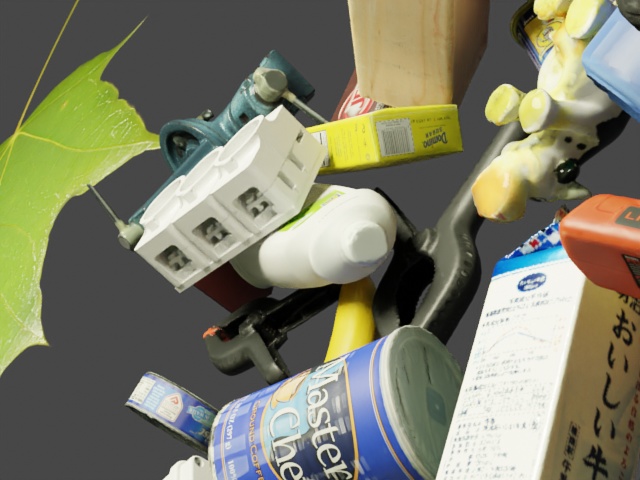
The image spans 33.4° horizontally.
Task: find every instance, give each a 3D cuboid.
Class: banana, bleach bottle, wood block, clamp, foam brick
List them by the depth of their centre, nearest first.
[{"bbox_3d":[0.011,0.101,0.789,0.070,0.037,0.197,-11,48,50],"label":"banana"},{"bbox_3d":[0.077,0.010,0.793,0.165,0.036,0.210,-23,39,48],"label":"clamp"},{"bbox_3d":[-0.005,0.001,0.834,0.102,0.068,0.251,-40,12,-9],"label":"bleach bottle"},{"bbox_3d":[0.080,-0.193,0.841,0.206,0.090,0.090,77,-145,-64],"label":"wood block"},{"bbox_3d":[-0.039,0.071,0.904,0.120,0.039,0.172,-46,21,-24],"label":"clamp"},{"bbox_3d":[-0.084,0.023,0.985,0.051,0.078,0.053,-33,31,32],"label":"foam brick"}]

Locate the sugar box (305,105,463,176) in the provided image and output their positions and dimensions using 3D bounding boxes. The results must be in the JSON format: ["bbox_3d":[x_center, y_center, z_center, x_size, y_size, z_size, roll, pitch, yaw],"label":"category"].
[{"bbox_3d":[0.029,-0.080,0.915,0.177,0.093,0.048,-9,90,57],"label":"sugar box"}]

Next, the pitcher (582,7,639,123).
[{"bbox_3d":[0.273,-0.154,0.600,0.243,0.145,0.149,-50,15,13],"label":"pitcher"}]

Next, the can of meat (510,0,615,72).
[{"bbox_3d":[0.198,-0.158,0.781,0.102,0.057,0.084,-42,31,21],"label":"can of meat"}]

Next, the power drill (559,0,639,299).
[{"bbox_3d":[0.189,-0.059,0.495,0.185,0.057,0.187,18,70,46],"label":"power drill"}]

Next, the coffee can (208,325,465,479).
[{"bbox_3d":[0.016,0.125,0.663,0.141,0.102,0.102,-27,36,29],"label":"coffee can"}]

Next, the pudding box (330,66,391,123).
[{"bbox_3d":[0.065,-0.150,0.997,0.090,0.039,0.113,-5,54,55],"label":"pudding box"}]

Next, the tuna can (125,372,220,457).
[{"bbox_3d":[-0.116,0.145,0.884,0.086,0.086,0.033,4,59,59],"label":"tuna can"}]
